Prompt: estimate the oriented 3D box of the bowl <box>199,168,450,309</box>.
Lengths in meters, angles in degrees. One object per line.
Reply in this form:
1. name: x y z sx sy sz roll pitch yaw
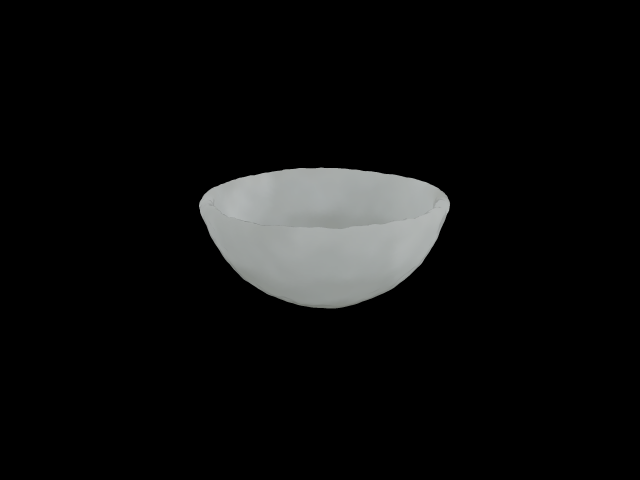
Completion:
1. bowl: 0.004 0.001 0.400 0.167 0.075 0.167 0 19 0
